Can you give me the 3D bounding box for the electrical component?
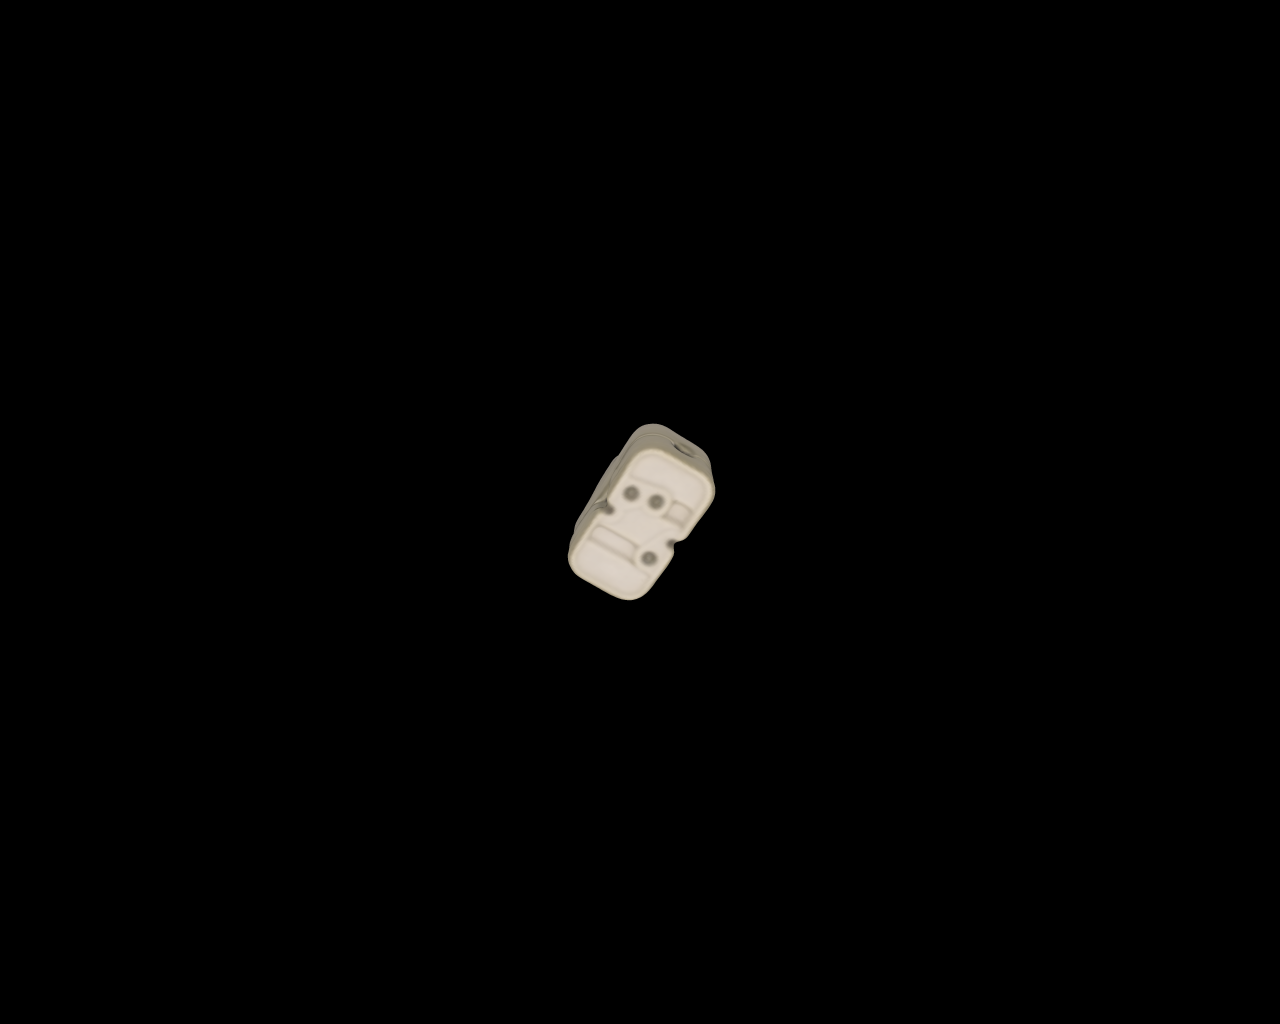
[{"bbox_3d":[0.001,-0.003,0.650,0.054,0.095,0.059,30,20,-12],"label":"electrical component"}]
